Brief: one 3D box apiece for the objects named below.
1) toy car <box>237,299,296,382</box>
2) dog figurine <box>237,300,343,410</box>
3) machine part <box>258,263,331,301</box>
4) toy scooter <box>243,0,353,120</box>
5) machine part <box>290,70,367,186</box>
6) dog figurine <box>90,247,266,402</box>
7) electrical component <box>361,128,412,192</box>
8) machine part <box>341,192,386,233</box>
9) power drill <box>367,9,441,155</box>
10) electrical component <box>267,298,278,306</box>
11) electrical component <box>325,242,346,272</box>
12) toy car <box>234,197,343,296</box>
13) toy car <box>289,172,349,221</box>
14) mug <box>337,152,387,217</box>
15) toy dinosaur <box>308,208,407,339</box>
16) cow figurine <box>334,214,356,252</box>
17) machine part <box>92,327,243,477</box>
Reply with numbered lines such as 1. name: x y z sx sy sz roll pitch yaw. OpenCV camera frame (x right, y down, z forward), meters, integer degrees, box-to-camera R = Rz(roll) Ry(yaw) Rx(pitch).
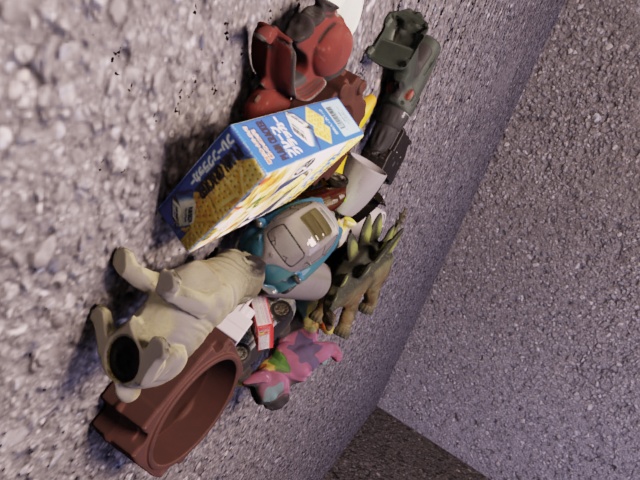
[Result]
1. toy car: -0.113 0.178 0.977 0.202 0.056 0.073 -44 155 -35
2. dog figurine: -0.074 0.223 1.063 0.219 0.191 0.108 -16 176 -32
3. machine part: -0.048 0.057 0.862 0.079 0.079 0.243 -62 153 3
4. toy scooter: -0.028 -0.216 0.620 0.184 0.075 0.135 -50 160 -17
5. machine part: 0.006 -0.167 0.801 0.179 0.056 0.179 -49 158 -28
6. dog figurine: -0.147 0.092 0.628 0.190 0.121 0.172 10 108 -59
7. electrical component: 0.129 -0.168 1.101 0.134 0.058 0.115 -63 159 5
8. machine part: 0.069 -0.049 1.093 0.139 0.039 0.084 -37 157 7
9. power drill: 0.140 -0.280 0.942 0.232 0.086 0.207 -61 157 -6
10. electrical component: -0.071 0.072 0.960 0.102 0.045 0.078 -47 128 -41
11. electrical component: 0.015 0.058 1.143 0.119 0.048 0.074 -52 158 -28
12. toy car: -0.027 -0.002 0.737 0.162 0.109 0.103 -34 -178 -29
13. toy car: -0.020 -0.049 0.862 0.202 0.053 0.089 -21 135 -42
14. mug: 0.069 -0.099 1.016 0.107 0.081 0.109 -55 153 17
15. toy dinosaur: 0.095 0.050 1.069 0.198 0.105 0.471 -66 171 25
16. cow figurine: -0.004 -0.004 0.987 0.167 0.068 0.098 -19 141 -61
17. machine part: -0.204 0.222 0.767 0.201 0.087 0.201 -51 159 -28
